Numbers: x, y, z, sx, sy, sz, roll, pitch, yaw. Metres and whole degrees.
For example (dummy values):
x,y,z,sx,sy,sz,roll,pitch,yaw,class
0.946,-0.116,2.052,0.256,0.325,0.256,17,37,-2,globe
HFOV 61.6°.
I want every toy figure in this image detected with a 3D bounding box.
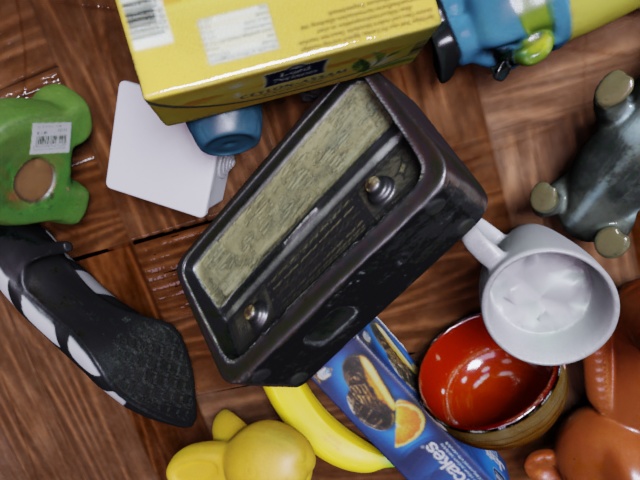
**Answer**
x,y,z,sx,sy,sz,roll,pitch,yaw,class
0.155,-0.161,0.339,0.180,0.089,0.082,-19,108,14,toy figure
-0.078,-0.137,0.385,0.058,0.064,0.154,-24,74,34,toy figure

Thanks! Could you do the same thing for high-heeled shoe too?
x,y,z,sx,sy,sz,roll,pitch,yaw,class
-0.223,0.088,0.512,0.145,0.086,0.248,-9,116,37,high-heeled shoe

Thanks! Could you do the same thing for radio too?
x,y,z,sx,sy,sz,roll,pitch,yaw,class
-0.001,-0.001,0.398,0.229,0.073,0.131,-47,52,21,radio

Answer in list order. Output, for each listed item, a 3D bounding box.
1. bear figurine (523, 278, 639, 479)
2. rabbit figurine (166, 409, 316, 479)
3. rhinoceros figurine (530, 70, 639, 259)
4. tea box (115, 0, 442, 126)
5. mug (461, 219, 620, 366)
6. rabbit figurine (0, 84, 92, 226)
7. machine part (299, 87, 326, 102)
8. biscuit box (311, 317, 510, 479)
x,y,z,sx,sy,sz,roll,pitch,yaw,class
0.238,0.131,0.393,0.120,0.132,0.195,16,103,1,bear figurine
-0.049,0.219,0.486,0.163,0.122,0.173,29,133,25,rabbit figurine
0.219,-0.074,0.345,0.073,0.112,0.190,43,127,27,rhinoceros figurine
-0.028,-0.139,0.316,0.170,0.068,0.098,-15,91,-7,tea box
0.146,0.023,0.388,0.109,0.107,0.080,34,110,3,mug
-0.303,-0.071,0.446,0.170,0.159,0.121,21,120,21,rabbit figurine
0.017,-0.161,0.391,0.084,0.039,0.139,34,112,-20,machine part
0.081,0.157,0.468,0.063,0.059,0.202,-41,95,20,biscuit box
